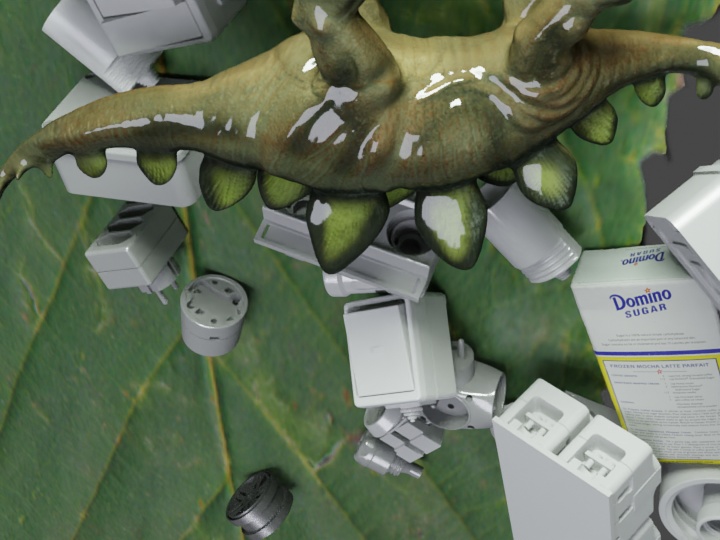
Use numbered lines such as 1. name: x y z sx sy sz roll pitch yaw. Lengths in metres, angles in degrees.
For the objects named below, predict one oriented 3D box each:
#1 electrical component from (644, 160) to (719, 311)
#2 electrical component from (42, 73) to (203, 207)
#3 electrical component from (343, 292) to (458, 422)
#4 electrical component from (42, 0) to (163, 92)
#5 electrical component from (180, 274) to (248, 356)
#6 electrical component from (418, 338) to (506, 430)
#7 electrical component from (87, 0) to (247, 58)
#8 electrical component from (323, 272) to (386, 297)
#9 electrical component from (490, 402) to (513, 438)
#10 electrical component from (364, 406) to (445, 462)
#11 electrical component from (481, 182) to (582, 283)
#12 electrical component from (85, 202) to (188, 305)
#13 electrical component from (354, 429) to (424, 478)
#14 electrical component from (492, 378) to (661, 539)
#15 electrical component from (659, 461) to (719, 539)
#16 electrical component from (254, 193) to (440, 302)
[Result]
1. electrical component: 0.230 -0.007 0.631 0.057 0.078 0.113 -39 92 5
2. electrical component: -0.159 -0.095 0.770 0.113 0.078 0.057 8 137 20
3. electrical component: 0.029 0.067 0.808 0.062 0.061 0.096 -12 81 35
4. electrical component: -0.173 -0.155 0.745 0.081 0.043 0.043 39 136 -12
5. electrical component: -0.123 0.039 0.900 0.055 0.055 0.047 23 141 6
6. electrical component: 0.072 0.083 0.848 0.077 0.044 0.079 8 130 20
7. electrical component: -0.122 -0.178 0.684 0.096 0.061 0.061 -3 129 29
8. electrical component: 0.000 0.000 0.810 0.046 0.040 0.040 -1 130 20
9. electrical component: 0.129 0.139 0.880 0.035 0.035 0.061 -1 133 28
10. electrical component: 0.037 0.128 0.909 0.055 0.048 0.066 34 138 -17
11. electrical component: 0.114 -0.023 0.725 0.081 0.043 0.043 45 135 -18
12. electrical component: -0.171 -0.007 0.870 0.047 0.065 0.076 -6 128 31
13. electrical component: 0.027 0.167 0.960 0.061 0.035 0.035 27 138 -3
14. electrical component: 0.172 0.178 0.839 0.105 0.060 0.186 32 151 37
15. electrical component: 0.281 0.177 0.819 0.108 0.060 0.108 14 136 14
16. electrical component: -0.002 -0.027 0.760 0.121 0.078 0.063 20 157 9
